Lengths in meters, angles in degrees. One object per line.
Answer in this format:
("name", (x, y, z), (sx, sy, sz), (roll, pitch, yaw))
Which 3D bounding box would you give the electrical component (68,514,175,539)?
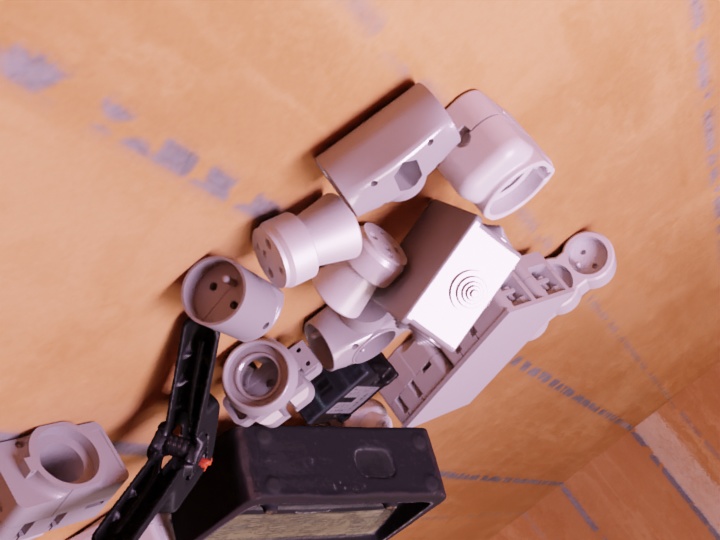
("electrical component", (-0.210, 0.244, 0.926), (0.096, 0.061, 0.061), (-28, 158, -1))

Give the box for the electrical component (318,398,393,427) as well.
("electrical component", (0.005, 0.155, 1.049), (0.077, 0.079, 0.043), (0, 101, -56))

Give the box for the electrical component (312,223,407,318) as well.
("electrical component", (0.000, 0.000, 0.758), (0.055, 0.045, 0.045), (-46, 157, 21))

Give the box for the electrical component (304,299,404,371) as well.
("electrical component", (0.002, 0.034, 0.833), (0.077, 0.044, 0.079), (-28, 157, -23))

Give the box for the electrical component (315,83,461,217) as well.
("electrical component", (0.020, -0.066, 0.654), (0.077, 0.043, 0.079), (-36, 159, -1))

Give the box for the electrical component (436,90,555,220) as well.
("electrical component", (0.089, -0.074, 0.722), (0.054, 0.059, 0.095), (-43, 158, 15))

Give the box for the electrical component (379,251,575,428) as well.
("electrical component", (0.105, 0.065, 1.034), (0.105, 0.060, 0.186), (-14, 149, -45))

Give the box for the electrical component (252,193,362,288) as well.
("electrical component", (-0.033, -0.018, 0.670), (0.055, 0.045, 0.045), (-26, 156, -25))

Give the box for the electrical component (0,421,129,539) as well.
("electrical component", (-0.207, 0.139, 0.718), (0.089, 0.050, 0.055), (-6, 144, -53))

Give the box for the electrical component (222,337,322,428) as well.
("electrical component", (-0.070, 0.083, 0.805), (0.078, 0.058, 0.057), (-37, 162, -1))

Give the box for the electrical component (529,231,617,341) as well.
("electrical component", (0.202, 0.021, 1.103), (0.138, 0.052, 0.074), (-39, 159, 4))

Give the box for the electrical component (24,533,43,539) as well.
("electrical component", (-0.263, 0.180, 0.729), (0.081, 0.042, 0.063), (-11, 149, -48))

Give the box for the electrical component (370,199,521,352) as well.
("electrical component", (0.059, 0.004, 0.763), (0.099, 0.048, 0.100), (-54, -160, 0))

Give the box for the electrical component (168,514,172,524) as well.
("electrical component", (-0.150, 0.247, 1.029), (0.089, 0.050, 0.055), (-9, 145, -49))

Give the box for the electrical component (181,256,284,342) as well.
("electrical component", (-0.077, 0.022, 0.686), (0.043, 0.043, 0.081), (-39, 159, 5))
